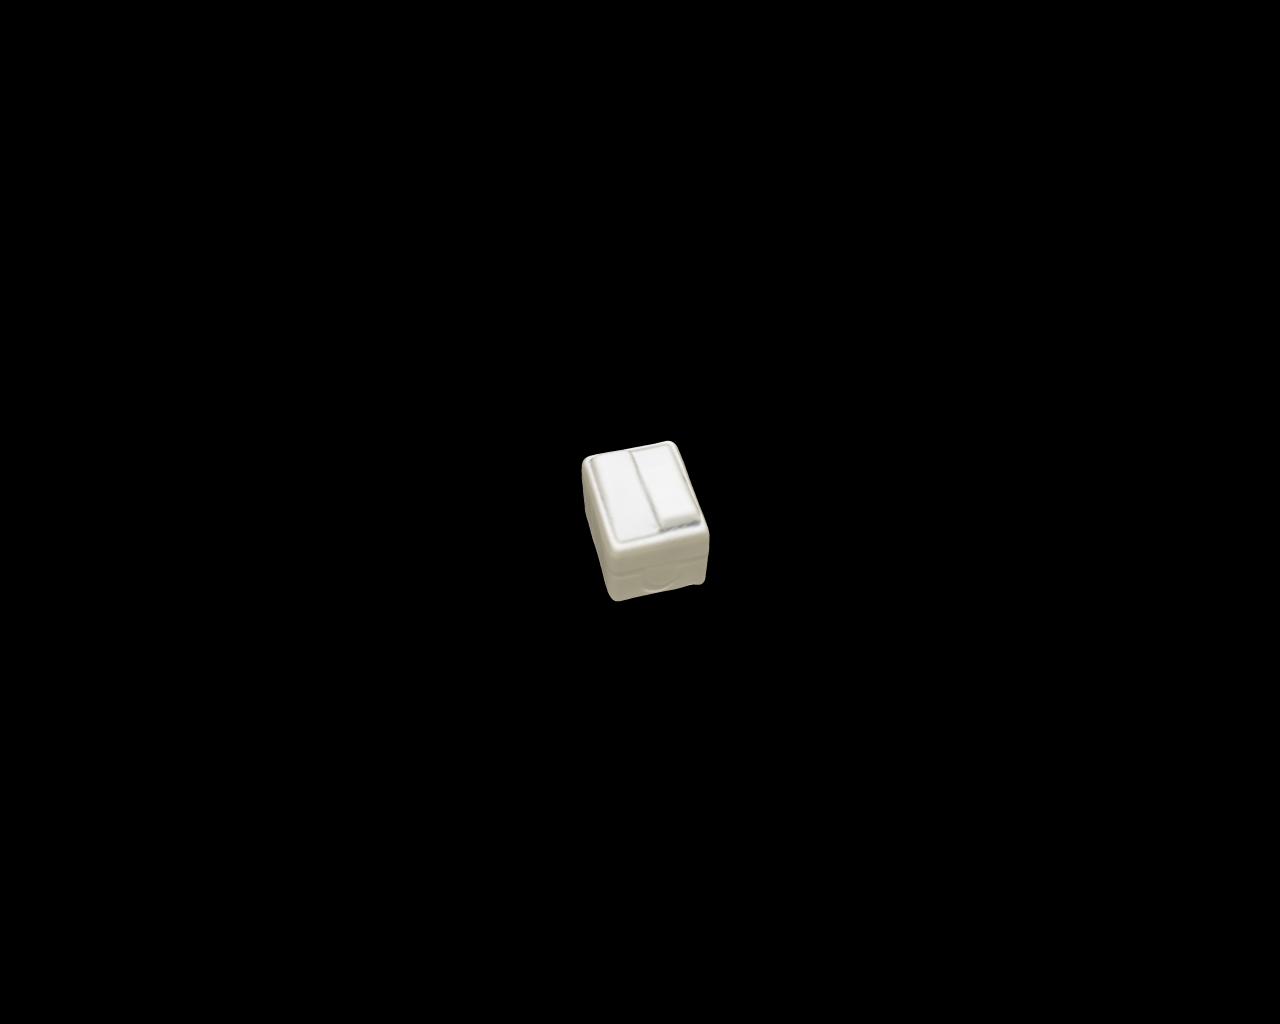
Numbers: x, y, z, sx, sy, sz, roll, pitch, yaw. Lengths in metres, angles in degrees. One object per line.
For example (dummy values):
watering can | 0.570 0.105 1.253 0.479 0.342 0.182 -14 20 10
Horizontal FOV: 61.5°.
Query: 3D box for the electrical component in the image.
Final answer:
electrical component | 0.001 -0.003 0.650 0.062 0.096 0.061 -11 -39 -9
